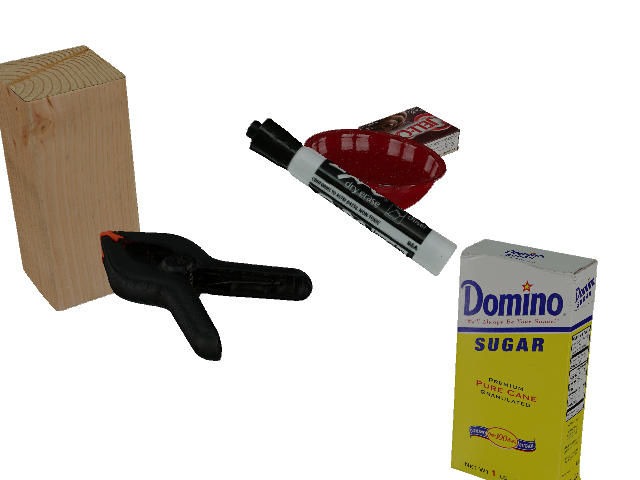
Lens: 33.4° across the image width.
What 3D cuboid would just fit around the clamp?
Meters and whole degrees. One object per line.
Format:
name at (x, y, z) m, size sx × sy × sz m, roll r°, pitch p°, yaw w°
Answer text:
clamp at (-0.094, 0.028, 0.812) m, size 0.172 × 0.039 × 0.120 m, roll 30°, pitch 33°, yaw 35°

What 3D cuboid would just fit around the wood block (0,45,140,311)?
wood block at (-0.222, -0.054, 0.949) m, size 0.090 × 0.206 × 0.090 m, roll -19°, pitch 37°, yaw -28°

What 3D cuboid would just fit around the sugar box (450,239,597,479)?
sugar box at (0.147, 0.094, 0.783) m, size 0.093 × 0.176 × 0.048 m, roll 11°, pitch 21°, yaw 36°

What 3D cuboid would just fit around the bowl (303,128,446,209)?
bowl at (0.057, -0.072, 1.204) m, size 0.162 × 0.055 × 0.162 m, roll 7°, pitch 27°, yaw -4°

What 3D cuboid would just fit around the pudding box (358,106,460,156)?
pudding box at (0.122, -0.140, 1.472) m, size 0.113 × 0.039 × 0.090 m, roll -24°, pitch 40°, yaw -29°

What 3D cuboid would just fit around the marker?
marker at (0.014, -0.024, 0.537) m, size 0.121 × 0.020 × 0.020 m, roll 34°, pitch 4°, yaw 7°
